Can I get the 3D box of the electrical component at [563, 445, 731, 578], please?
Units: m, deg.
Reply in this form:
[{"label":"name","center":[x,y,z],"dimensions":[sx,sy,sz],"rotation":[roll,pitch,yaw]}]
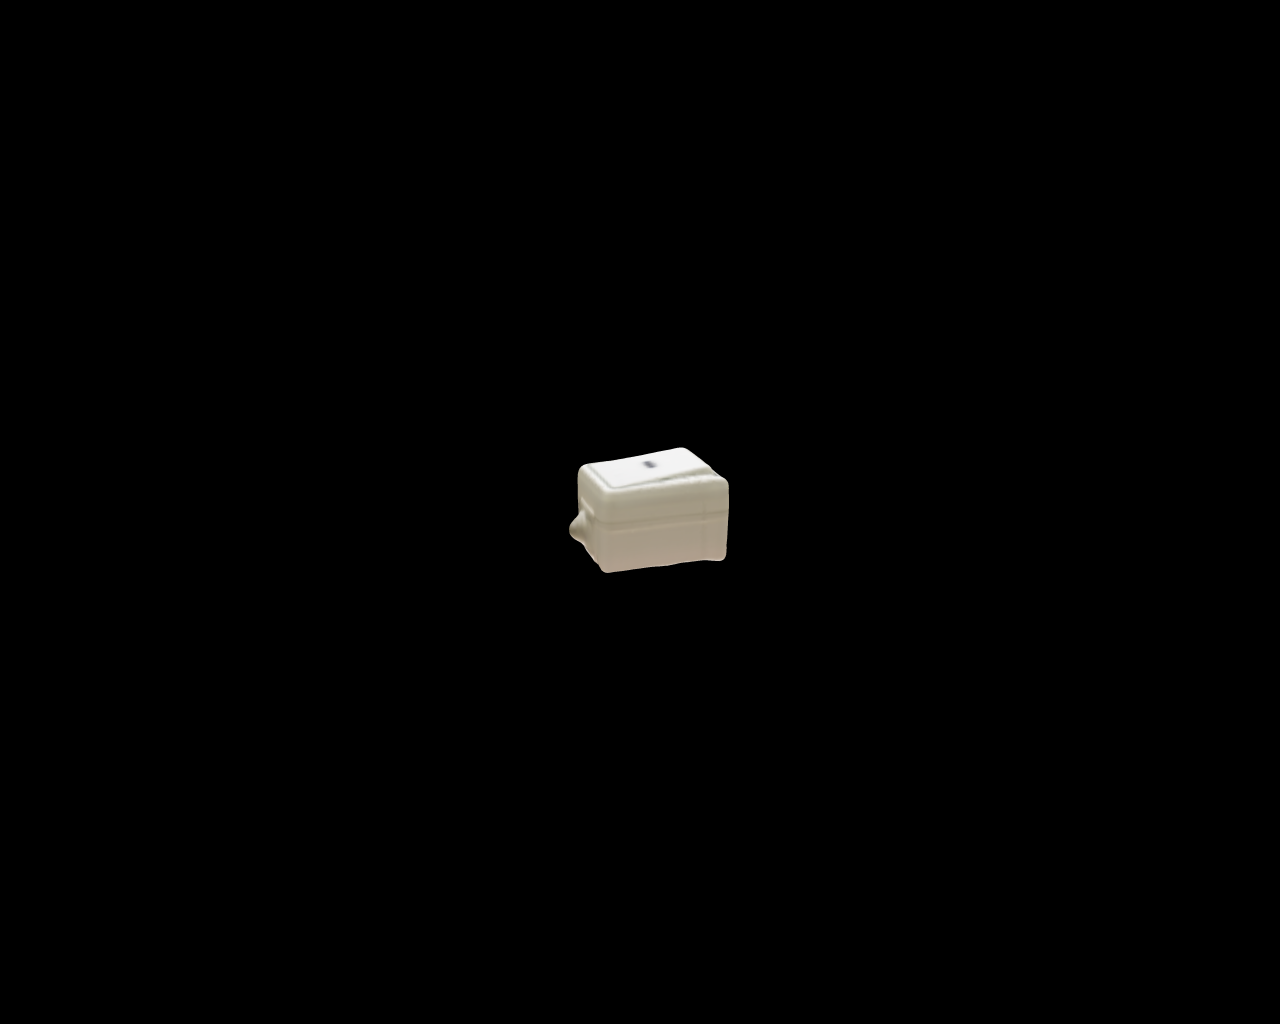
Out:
[{"label":"electrical component","center":[0.001,-0.003,0.650],"dimensions":[0.096,0.061,0.062],"rotation":[-6,20,-16]}]
